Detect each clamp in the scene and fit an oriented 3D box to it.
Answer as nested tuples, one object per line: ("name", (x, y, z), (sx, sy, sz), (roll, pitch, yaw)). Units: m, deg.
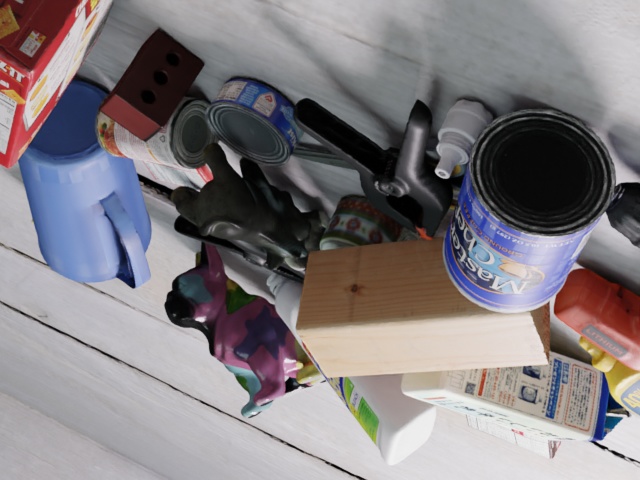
("clamp", (0.051, -0.060, 0.869), (0.120, 0.039, 0.171), (17, 153, 30))
("clamp", (-0.071, 0.004, 1.162), (0.210, 0.036, 0.164), (24, 169, 4))

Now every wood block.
("wood block", (0.094, 0.058, 0.951), (0.206, 0.090, 0.090), (-6, 142, 21))

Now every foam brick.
("foam brick", (-0.148, -0.135, 0.939), (0.053, 0.078, 0.051), (35, 155, -17))

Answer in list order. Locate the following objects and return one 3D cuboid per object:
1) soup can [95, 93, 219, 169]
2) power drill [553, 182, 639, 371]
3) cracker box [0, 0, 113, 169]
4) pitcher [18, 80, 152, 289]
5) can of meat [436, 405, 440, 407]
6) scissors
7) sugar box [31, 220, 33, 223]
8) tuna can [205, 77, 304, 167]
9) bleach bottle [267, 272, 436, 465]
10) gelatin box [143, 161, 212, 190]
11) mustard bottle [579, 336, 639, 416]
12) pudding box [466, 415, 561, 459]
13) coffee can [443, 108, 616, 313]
("soup can", (-0.154, -0.107, 1.016), (0.102, 0.068, 0.068), (12, 151, 34))
("power drill", (0.263, 0.036, 0.838), (0.184, 0.057, 0.188), (35, 157, -6))
("cracker box", (-0.224, -0.169, 0.847), (0.072, 0.164, 0.214), (31, 157, -10))
("pitcher", (-0.251, -0.055, 1.156), (0.149, 0.145, 0.243), (8, 152, 0))
("can of meat", (0.118, 0.136, 1.209), (0.102, 0.057, 0.084), (25, 155, 11))
("scissors", (0.052, -0.072, 0.915), (0.202, 0.016, 0.096), (21, 154, 19))
("sugar box", (-0.301, -0.025, 1.377), (0.093, 0.048, 0.177), (39, 156, -20))
("tuna can", (-0.057, -0.105, 0.950), (0.086, 0.033, 0.086), (25, 156, 11))
("bleach bottle", (0.025, 0.130, 1.206), (0.251, 0.068, 0.102), (47, 155, 26))
("gelatin box", (-0.145, -0.085, 1.095), (0.089, 0.030, 0.073), (15, 155, 30))
("mustard bottle", (0.322, 0.133, 0.963), (0.191, 0.058, 0.096), (30, 143, 2))
("pudding box", (0.226, 0.207, 1.252), (0.114, 0.039, 0.090), (21, 156, 25))
("coffee can", (0.152, -0.018, 0.798), (0.103, 0.102, 0.140), (25, 156, 10))
